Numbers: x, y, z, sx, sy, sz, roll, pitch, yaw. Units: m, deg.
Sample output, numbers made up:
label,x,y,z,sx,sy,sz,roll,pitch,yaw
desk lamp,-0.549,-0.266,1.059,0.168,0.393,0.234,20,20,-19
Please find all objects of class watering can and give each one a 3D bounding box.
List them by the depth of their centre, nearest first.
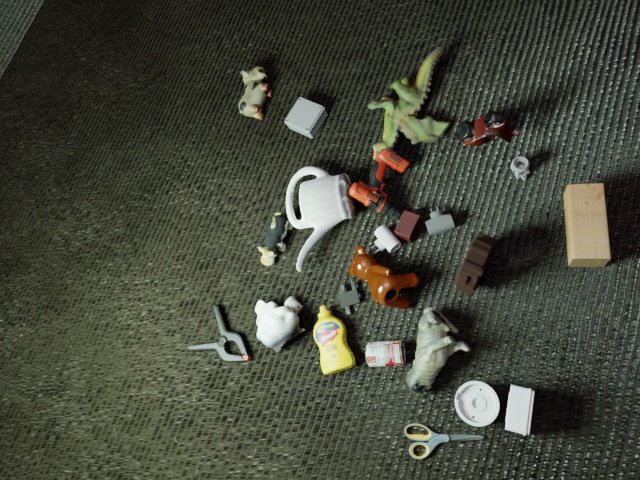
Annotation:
label,x,y,z,sx,sy,sz,roll,pitch,yaw
watering can,0.005,-0.081,1.609,0.224,0.102,0.354,-11,67,14

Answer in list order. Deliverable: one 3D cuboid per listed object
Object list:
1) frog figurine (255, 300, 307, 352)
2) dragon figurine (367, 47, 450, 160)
label,x,y,z,sx,sy,sz,roll,pitch,yaw
frog figurine,-0.138,0.240,1.537,0.136,0.123,0.161,-44,75,21
dragon figurine,0.310,-0.416,1.653,0.409,0.122,0.244,-41,82,3
